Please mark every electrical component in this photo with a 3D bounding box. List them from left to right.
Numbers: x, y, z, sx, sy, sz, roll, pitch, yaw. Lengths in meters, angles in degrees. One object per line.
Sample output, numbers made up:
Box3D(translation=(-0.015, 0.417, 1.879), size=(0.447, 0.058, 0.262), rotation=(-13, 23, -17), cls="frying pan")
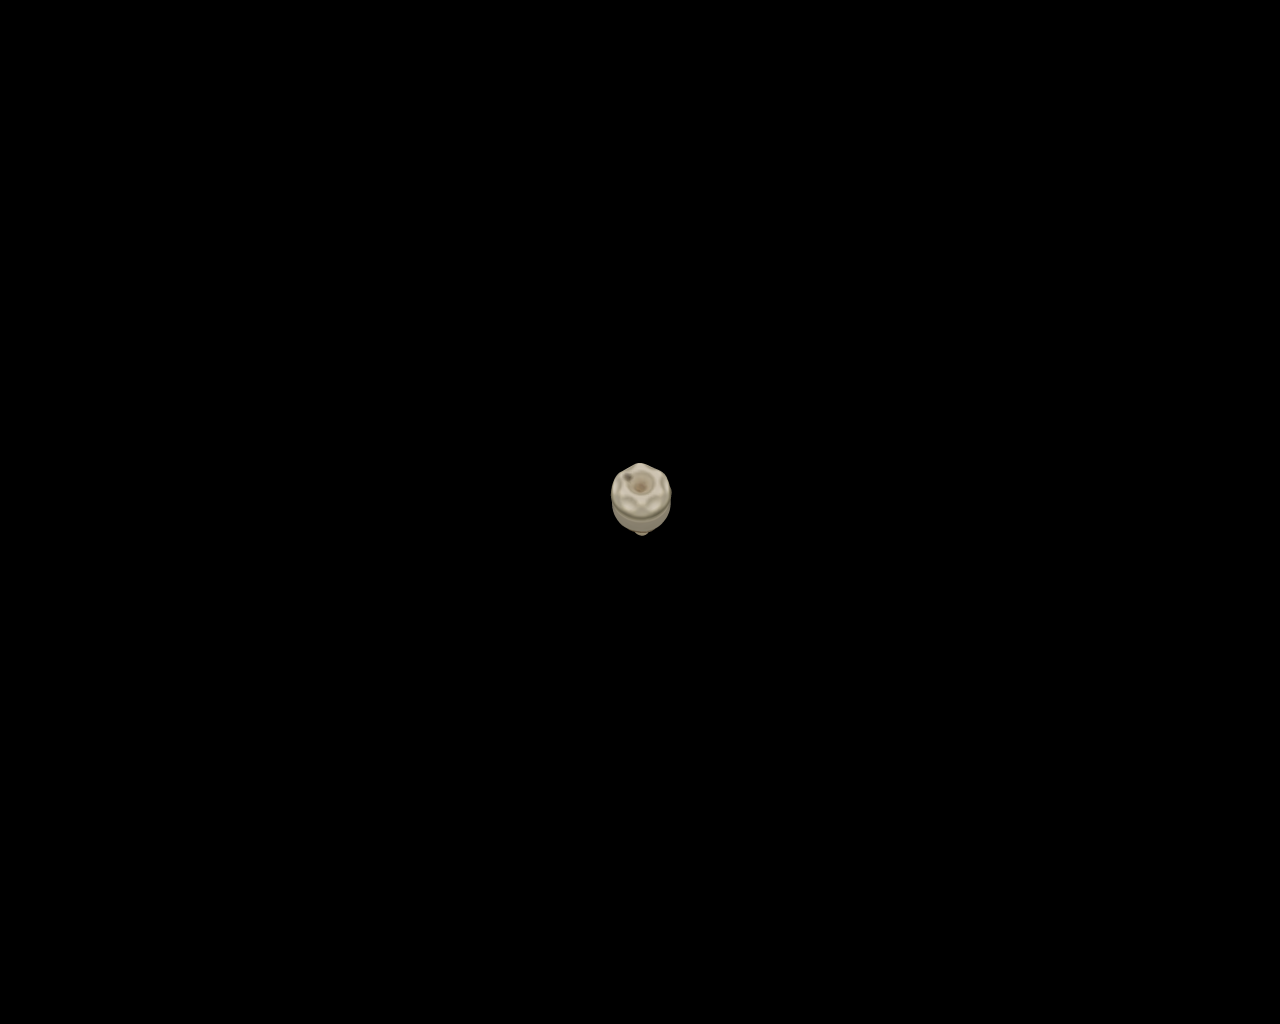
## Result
Box3D(translation=(0.001, -0.003, 0.650), size=(0.035, 0.035, 0.061), rotation=(0, -28, 0), cls="electrical component")
